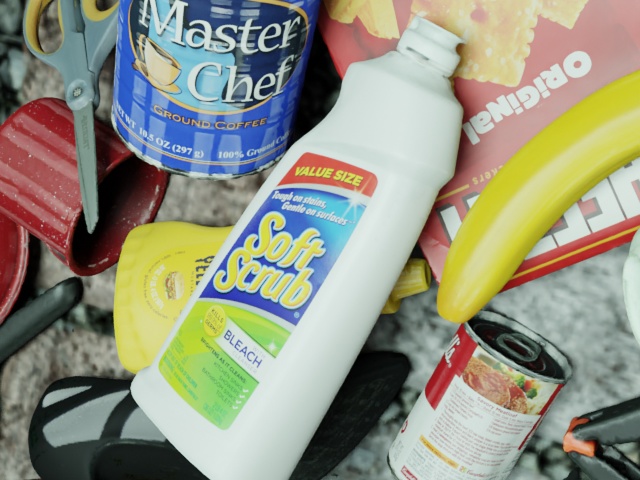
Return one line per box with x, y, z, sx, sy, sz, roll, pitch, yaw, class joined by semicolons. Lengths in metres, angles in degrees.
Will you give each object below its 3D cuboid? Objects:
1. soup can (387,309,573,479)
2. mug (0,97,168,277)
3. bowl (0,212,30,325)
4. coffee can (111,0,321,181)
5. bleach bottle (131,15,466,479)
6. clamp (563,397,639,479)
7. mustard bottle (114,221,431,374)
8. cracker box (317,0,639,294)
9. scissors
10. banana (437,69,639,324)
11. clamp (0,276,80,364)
0.090;0.100;0.612;0.068;0.068;0.102;31;109;12;soup can
-0.157;-0.029;0.675;0.081;0.093;0.117;32;138;17;mug
-0.276;0.001;0.707;0.162;0.055;0.162;1;92;17;bowl
-0.052;-0.116;0.543;0.103;0.102;0.140;27;134;14;coffee can
-0.004;0.001;0.552;0.103;0.067;0.251;38;106;38;bleach bottle
0.221;0.140;0.588;0.172;0.039;0.120;5;97;25;clamp
-0.028;0.030;0.641;0.192;0.058;0.096;-6;68;19;mustard bottle
0.102;-0.090;0.570;0.164;0.072;0.214;-24;92;23;cracker box
-0.127;-0.101;0.630;0.096;0.016;0.202;-37;53;9;scissors
0.128;-0.032;0.505;0.198;0.037;0.069;-32;53;27;banana
-0.273;0.080;0.759;0.165;0.036;0.210;30;105;14;clamp
